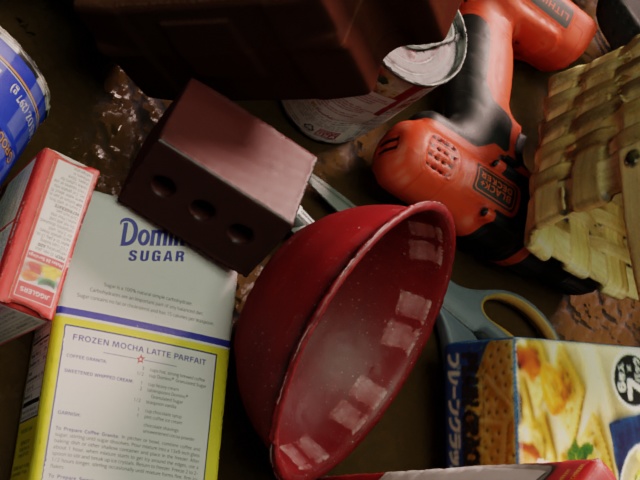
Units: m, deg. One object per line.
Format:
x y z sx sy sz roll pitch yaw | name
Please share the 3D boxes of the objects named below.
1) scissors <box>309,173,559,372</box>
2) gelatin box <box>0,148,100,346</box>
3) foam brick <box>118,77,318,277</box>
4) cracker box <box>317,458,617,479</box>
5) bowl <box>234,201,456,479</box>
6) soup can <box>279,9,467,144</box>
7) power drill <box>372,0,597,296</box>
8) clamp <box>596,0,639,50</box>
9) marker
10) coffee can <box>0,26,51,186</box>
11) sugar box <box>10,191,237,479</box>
0.063 0.044 0.638 0.201 0.016 0.096 27 63 -20 | scissors
-0.137 0.007 0.489 0.030 0.089 0.073 24 64 -25 | gelatin box
-0.050 -0.031 0.526 0.078 0.053 0.051 32 47 -12 | foam brick
0.024 0.177 0.456 0.164 0.214 0.072 -43 100 -32 | cracker box
0.005 0.043 0.550 0.055 0.162 0.161 29 54 25 | bowl
0.027 -0.101 0.609 0.068 0.102 0.068 9 71 -28 | soup can
0.127 -0.074 0.686 0.184 0.057 0.187 30 61 -28 | power drill
0.234 -0.155 0.759 0.120 0.039 0.171 24 42 -20 | clamp
-0.004 0.001 0.610 0.121 0.020 0.020 47 58 -10 | marker
-0.195 -0.029 0.458 0.102 0.103 0.140 34 61 -17 | coffee can
-0.095 0.070 0.522 0.093 0.048 0.176 16 64 -26 | sugar box
